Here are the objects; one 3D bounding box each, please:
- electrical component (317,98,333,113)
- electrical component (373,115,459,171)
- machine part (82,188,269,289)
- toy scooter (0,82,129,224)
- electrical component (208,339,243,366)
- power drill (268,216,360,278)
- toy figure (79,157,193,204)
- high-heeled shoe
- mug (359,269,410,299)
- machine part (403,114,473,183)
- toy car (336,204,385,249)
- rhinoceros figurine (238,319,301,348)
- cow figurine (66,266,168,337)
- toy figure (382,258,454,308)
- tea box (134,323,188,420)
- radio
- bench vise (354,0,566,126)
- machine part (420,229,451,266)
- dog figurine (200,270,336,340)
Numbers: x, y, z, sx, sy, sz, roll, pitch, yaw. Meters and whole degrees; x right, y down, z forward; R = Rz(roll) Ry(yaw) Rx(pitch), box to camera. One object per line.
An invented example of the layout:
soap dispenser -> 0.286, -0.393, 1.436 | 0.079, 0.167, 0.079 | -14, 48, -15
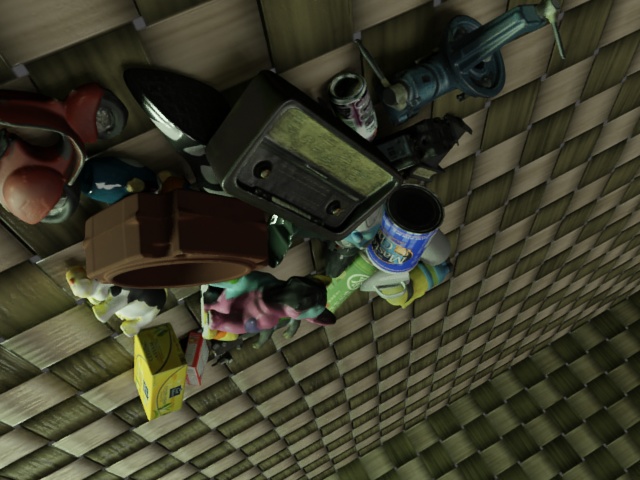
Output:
electrical component -> -0.037, -0.134, 0.728 | 0.119, 0.075, 0.047 | -23, 149, 19
electrical component -> 0.135, -0.140, 0.816 | 0.115, 0.058, 0.134 | -20, -176, 35
machine part -> -0.182, 0.008, 0.702 | 0.201, 0.087, 0.201 | -17, 162, 39
toy scooter -> -0.299, -0.097, 0.554 | 0.184, 0.075, 0.135 | -49, 145, 18
electrical component -> -0.192, 0.212, 1.085 | 0.078, 0.045, 0.102 | -18, 145, -19
power drill -> -0.002, -0.003, 0.934 | 0.207, 0.086, 0.232 | -1, 135, -34
toy figure -> -0.217, -0.067, 0.673 | 0.154, 0.064, 0.057 | 5, 125, -48
high-heeled shoe -> -0.165, -0.115, 0.680 | 0.145, 0.086, 0.248 | -17, 141, 39
mug -> 0.131, 0.079, 1.141 | 0.107, 0.109, 0.080 | -15, 150, -3
machine part -> 0.210, -0.157, 0.953 | 0.084, 0.039, 0.138 | 8, 132, -36
toy car -> 0.036, -0.061, 0.807 | 0.161, 0.109, 0.103 | 28, 159, -15
rhinoceros figurine -> -0.112, 0.151, 1.047 | 0.190, 0.073, 0.112 | -4, 139, -38
cow figurine -> -0.291, 0.073, 0.792 | 0.098, 0.068, 0.167 | -36, 151, -7
toy figure -> 0.225, 0.086, 1.248 | 0.180, 0.082, 0.089 | -26, 151, -8
tea box -> -0.296, 0.244, 0.989 | 0.068, 0.098, 0.169 | -13, 141, -30
radio -> -0.015, -0.088, 0.646 | 0.131, 0.073, 0.229 | -46, 138, 18
bench vise -> 0.191, -0.241, 0.708 | 0.223, 0.128, 0.241 | -16, 176, -38
machine part -> 0.215, -0.005, 1.122 | 0.079, 0.079, 0.243 | -40, 146, 11
dog figurine -> -0.086, 0.107, 0.904 | 0.219, 0.108, 0.191 | 2, 159, -16
